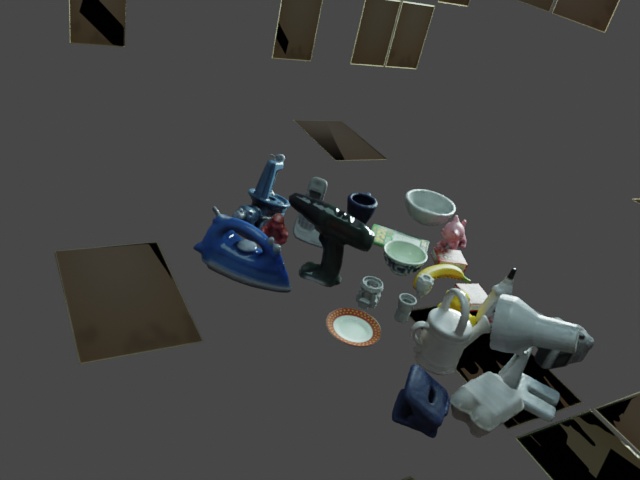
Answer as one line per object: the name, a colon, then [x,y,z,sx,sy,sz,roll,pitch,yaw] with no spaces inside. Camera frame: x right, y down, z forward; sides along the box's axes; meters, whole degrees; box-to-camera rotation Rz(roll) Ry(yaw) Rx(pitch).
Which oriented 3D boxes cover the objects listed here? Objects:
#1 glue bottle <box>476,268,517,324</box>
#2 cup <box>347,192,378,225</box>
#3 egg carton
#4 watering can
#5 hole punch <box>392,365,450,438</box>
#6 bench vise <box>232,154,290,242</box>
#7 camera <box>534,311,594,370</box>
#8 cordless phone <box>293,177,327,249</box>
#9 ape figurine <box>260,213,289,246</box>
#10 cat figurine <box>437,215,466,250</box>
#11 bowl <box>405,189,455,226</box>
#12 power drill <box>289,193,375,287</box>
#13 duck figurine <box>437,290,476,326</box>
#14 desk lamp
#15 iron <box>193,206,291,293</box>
glue bottle: [0.447,0.140,1.417,0.078,0.173,0.037,-1,34,-22]
cup: [0.122,-0.088,1.729,0.091,0.095,0.118,20,32,11]
egg carton: [0.339,0.332,1.165,0.151,0.069,0.107,-15,41,-39]
watering can: [0.286,0.191,1.251,0.173,0.194,0.100,-9,38,-33]
hole punch: [0.205,0.312,1.122,0.101,0.091,0.109,20,32,10]
bench vise: [-0.146,-0.113,1.539,0.121,0.220,0.207,17,31,6]
camera: [0.569,0.229,1.394,0.143,0.101,0.136,-3,35,-26]
cordless phone: [0.013,-0.072,1.572,0.147,0.185,0.094,18,31,7]
ape figurine: [-0.120,-0.030,1.539,0.077,0.092,0.076,19,31,8]
cat figurine: [0.405,-0.022,1.715,0.067,0.118,0.128,30,35,25]
bowl: [0.347,-0.094,1.849,0.167,0.075,0.167,10,31,-6]
power drill: [0.013,0.005,1.425,0.229,0.208,0.076,18,31,7]
duck figurine: [0.345,0.167,1.418,0.078,0.086,0.104,-20,45,-43]
desk lamp: [0.443,0.239,1.217,0.202,0.213,0.118,26,33,19]
iron: [-0.172,0.020,1.391,0.257,0.141,0.119,23,32,14]
